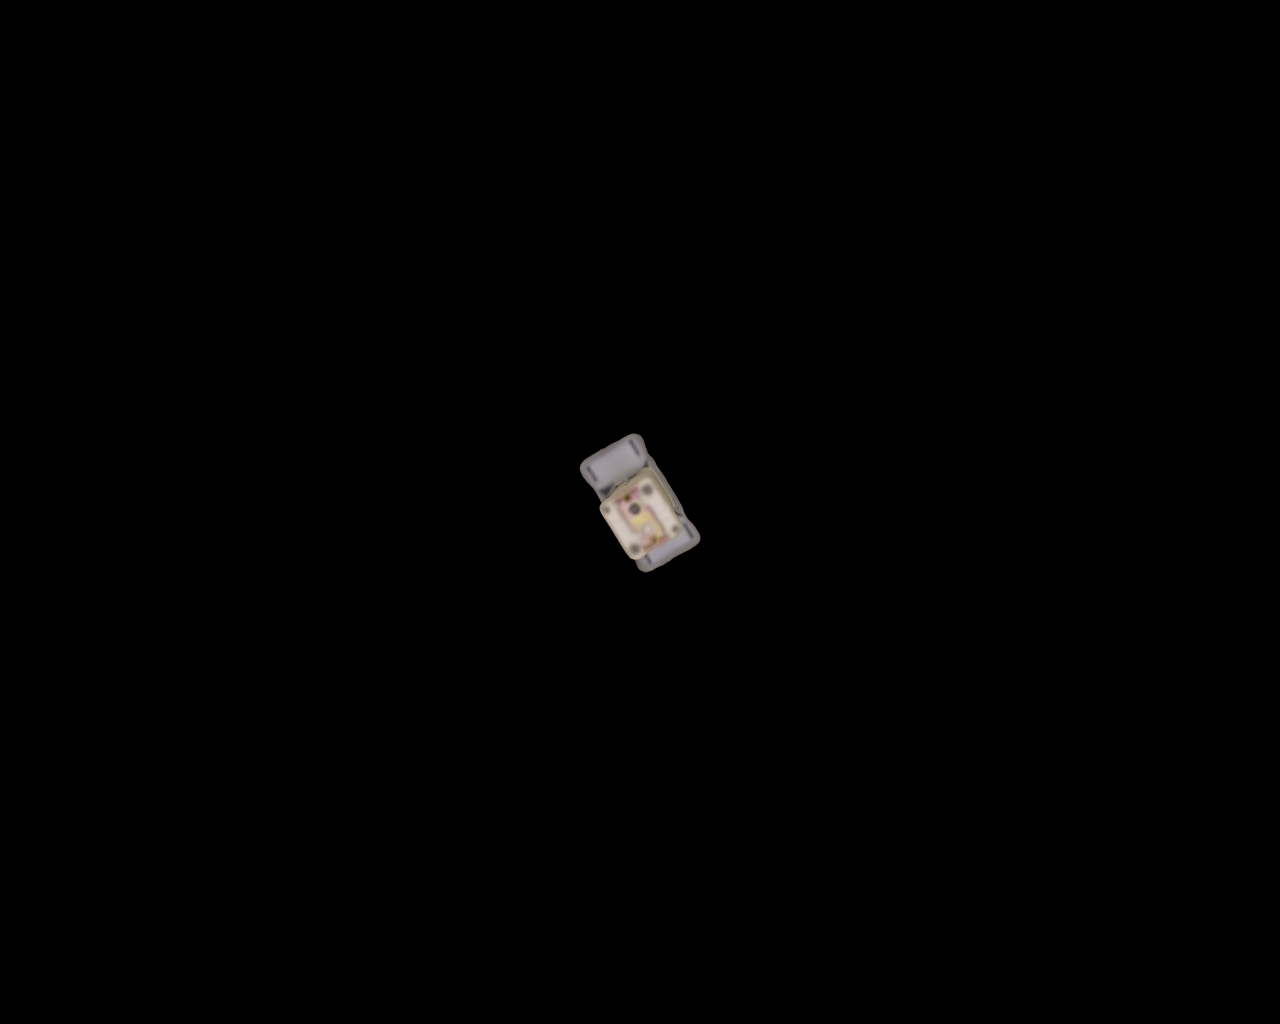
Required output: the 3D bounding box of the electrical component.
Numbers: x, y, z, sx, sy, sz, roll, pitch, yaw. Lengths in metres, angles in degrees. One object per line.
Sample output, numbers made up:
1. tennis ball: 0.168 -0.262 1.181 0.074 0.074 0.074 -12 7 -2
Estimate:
1. electrical component: 0.001 -0.003 0.650 0.042 0.081 0.064 -31 11 7
